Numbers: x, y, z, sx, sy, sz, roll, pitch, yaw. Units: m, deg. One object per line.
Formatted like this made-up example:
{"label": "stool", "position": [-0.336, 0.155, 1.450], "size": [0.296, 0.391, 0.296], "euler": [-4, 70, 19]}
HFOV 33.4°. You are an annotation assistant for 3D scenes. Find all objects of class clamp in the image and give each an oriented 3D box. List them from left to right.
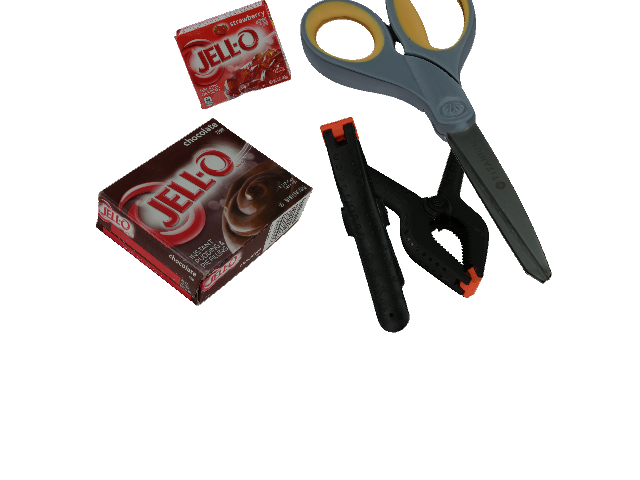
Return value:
{"label": "clamp", "position": [0.038, -0.011, 0.858], "size": [0.039, 0.171, 0.120], "euler": [-21, 21, 2]}
{"label": "clamp", "position": [0.108, -0.031, 1.123], "size": [0.164, 0.210, 0.036], "euler": [-6, -36, -15]}

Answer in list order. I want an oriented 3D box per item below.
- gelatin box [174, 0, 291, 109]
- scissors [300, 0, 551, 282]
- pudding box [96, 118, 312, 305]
{"label": "gelatin box", "position": [-0.080, -0.170, 0.977], "size": [0.089, 0.073, 0.030], "euler": [-18, 23, 5]}
{"label": "scissors", "position": [0.041, -0.059, 0.492], "size": [0.096, 0.202, 0.016], "euler": [-6, -37, 4]}
{"label": "pudding box", "position": [-0.075, -0.021, 0.692], "size": [0.090, 0.039, 0.113], "euler": [36, 47, 15]}
